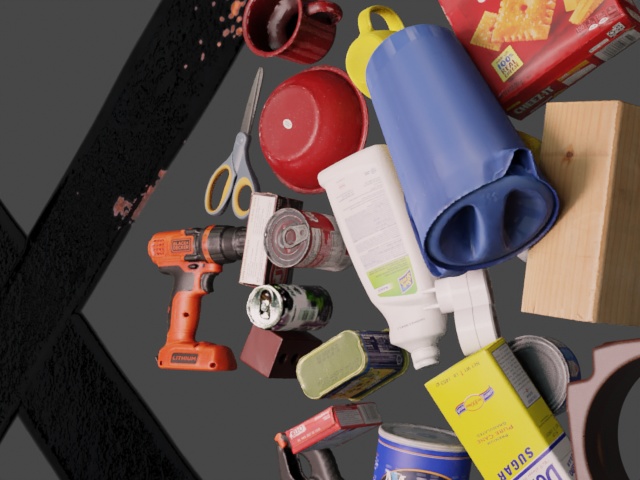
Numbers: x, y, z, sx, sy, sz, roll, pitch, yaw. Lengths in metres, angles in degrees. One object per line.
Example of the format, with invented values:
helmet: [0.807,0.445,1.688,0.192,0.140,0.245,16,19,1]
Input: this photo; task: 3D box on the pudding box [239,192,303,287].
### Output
pudding box: [-0.058,0.002,1.287,0.039,0.090,0.113,6,89,19]

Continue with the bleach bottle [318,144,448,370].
bleach bottle: [0.079,0.025,1.201,0.103,0.067,0.251,-26,72,33]

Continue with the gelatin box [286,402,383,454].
gelatin box: [0.016,0.212,1.212,0.073,0.089,0.030,-34,67,30]

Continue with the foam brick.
foam brick: [-0.046,0.131,1.276,0.051,0.078,0.053,30,103,37]

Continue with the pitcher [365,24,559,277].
pitcher: [0.124,-0.091,1.061,0.149,0.144,0.243,-29,52,13]

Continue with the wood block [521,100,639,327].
wood block: [0.267,-0.025,1.033,0.091,0.090,0.206,7,90,52]

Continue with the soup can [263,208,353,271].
soup can: [-0.008,0.002,1.244,0.069,0.102,0.068,-5,83,37]

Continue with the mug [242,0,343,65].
mug: [-0.025,-0.264,1.297,0.117,0.081,0.093,-16,76,36]

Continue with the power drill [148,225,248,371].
power drill: [-0.144,0.074,1.372,0.185,0.057,0.187,-4,81,35]

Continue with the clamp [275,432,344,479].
clamp: [-0.003,0.302,1.250,0.172,0.039,0.120,43,106,35]

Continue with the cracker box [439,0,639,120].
cracker box: [0.217,-0.260,1.117,0.164,0.072,0.214,-35,65,29]

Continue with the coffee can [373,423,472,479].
coffee can: [0.104,0.274,1.129,0.103,0.102,0.140,9,91,38]

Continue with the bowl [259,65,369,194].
bowl: [-0.021,-0.138,1.299,0.162,0.055,0.162,-5,82,38]

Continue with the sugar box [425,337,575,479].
sugar box: [0.191,0.196,1.068,0.093,0.048,0.176,-39,79,41]

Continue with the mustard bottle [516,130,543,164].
mustard bottle: [0.148,-0.097,1.161,0.192,0.058,0.096,31,102,35]

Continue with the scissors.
scissors: [-0.089,-0.113,1.373,0.096,0.016,0.202,37,107,33]

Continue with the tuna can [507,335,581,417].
tuna can: [0.223,0.141,1.095,0.086,0.033,0.086,-5,82,37]

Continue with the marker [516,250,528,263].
marker: [0.201,0.000,1.135,0.121,0.020,0.020,41,110,33]

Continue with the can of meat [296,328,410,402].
can of meat: [0.036,0.142,1.207,0.102,0.083,0.057,-36,64,30]
